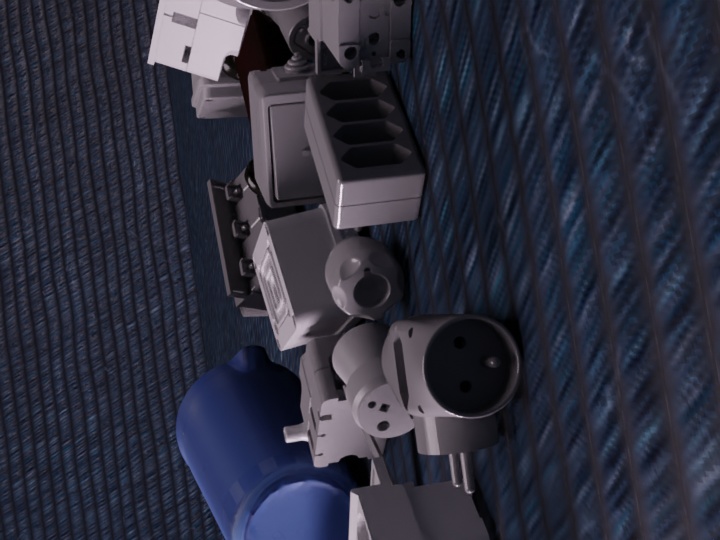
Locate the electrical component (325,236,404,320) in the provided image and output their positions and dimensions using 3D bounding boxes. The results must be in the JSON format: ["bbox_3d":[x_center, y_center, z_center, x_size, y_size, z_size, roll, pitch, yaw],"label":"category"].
[{"bbox_3d":[0.000,0.000,0.640,0.062,0.043,0.043,-119,25,-63],"label":"electrical component"}]

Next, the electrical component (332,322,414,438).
[{"bbox_3d":[0.012,0.063,0.621,0.055,0.045,0.045,-115,21,-54],"label":"electrical component"}]

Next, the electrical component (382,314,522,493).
[{"bbox_3d":[0.041,0.059,0.481,0.077,0.043,0.079,168,94,-78],"label":"electrical component"}]

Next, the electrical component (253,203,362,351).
[{"bbox_3d":[-0.033,0.006,0.746,0.113,0.057,0.078,128,125,-74],"label":"electrical component"}]

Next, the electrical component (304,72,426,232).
[{"bbox_3d":[-0.001,-0.054,0.599,0.075,0.047,0.083,97,162,-49],"label":"electrical component"}]

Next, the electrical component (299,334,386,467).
[{"bbox_3d":[-0.010,0.084,0.722,0.089,0.050,0.055,99,160,-52],"label":"electrical component"}]

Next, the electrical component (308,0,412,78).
[{"bbox_3d":[0.000,-0.137,0.562,0.063,0.042,0.081,-119,24,-52],"label":"electrical component"}]

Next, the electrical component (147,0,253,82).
[{"bbox_3d":[-0.091,-0.237,0.744,0.186,0.060,0.105,114,169,-45],"label":"electrical component"}]

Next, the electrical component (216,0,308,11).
[{"bbox_3d":[-0.054,-0.203,0.627,0.060,0.108,0.108,-136,39,-61],"label":"electrical component"}]

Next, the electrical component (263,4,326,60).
[{"bbox_3d":[-0.040,-0.173,0.730,0.044,0.044,0.065,94,159,-44],"label":"electrical component"}]

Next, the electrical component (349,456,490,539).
[{"bbox_3d":[0.029,0.164,0.556,0.078,0.063,0.121,-111,18,-49],"label":"electrical component"}]

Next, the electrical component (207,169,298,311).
[{"bbox_3d":[-0.086,-0.031,0.959,0.063,0.079,0.121,-42,50,39],"label":"electrical component"}]

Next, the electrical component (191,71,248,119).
[{"bbox_3d":[-0.114,-0.176,0.985,0.113,0.078,0.057,173,92,-78],"label":"electrical component"}]

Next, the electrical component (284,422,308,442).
[{"bbox_3d":[-0.024,0.114,0.779,0.035,0.061,0.035,172,90,-78],"label":"electrical component"}]

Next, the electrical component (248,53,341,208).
[{"bbox_3d":[-0.038,-0.094,0.713,0.061,0.062,0.096,-119,25,-59],"label":"electrical component"}]

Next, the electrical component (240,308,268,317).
[{"bbox_3d":[-0.108,-0.003,1.103,0.108,0.060,0.108,173,90,-78],"label":"electrical component"}]
